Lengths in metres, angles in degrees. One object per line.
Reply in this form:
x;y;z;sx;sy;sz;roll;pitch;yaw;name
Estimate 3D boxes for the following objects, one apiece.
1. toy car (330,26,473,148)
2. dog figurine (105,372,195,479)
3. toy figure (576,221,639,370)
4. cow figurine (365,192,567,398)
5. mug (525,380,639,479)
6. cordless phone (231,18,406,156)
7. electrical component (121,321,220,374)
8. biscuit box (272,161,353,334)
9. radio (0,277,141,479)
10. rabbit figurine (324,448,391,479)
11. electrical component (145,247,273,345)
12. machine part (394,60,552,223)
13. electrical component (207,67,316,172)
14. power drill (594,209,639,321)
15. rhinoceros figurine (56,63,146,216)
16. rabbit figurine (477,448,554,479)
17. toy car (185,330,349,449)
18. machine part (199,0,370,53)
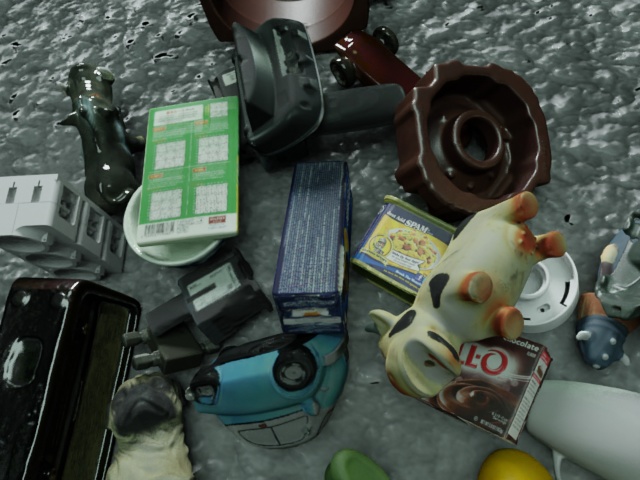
0.097;-0.175;0.642;0.089;0.053;0.202;-41;74;-13;toy car
-0.187;0.242;0.510;0.172;0.121;0.191;-29;53;-5;dog figurine
0.294;0.056;0.527;0.064;0.057;0.154;28;80;23;toy figure
0.120;0.053;0.481;0.085;0.127;0.195;44;65;-11;cow figurine
0.239;0.177;0.479;0.107;0.080;0.109;16;76;30;mug
0.000;-0.177;0.593;0.184;0.088;0.146;-9;67;-8;cordless phone
-0.155;0.110;0.567;0.094;0.021;0.063;-6;35;-34;electrical component
-0.001;-0.002;0.543;0.063;0.059;0.203;-2;43;8;biscuit box
-0.255;0.154;0.522;0.073;0.131;0.229;0;69;10;radio
0.032;0.271;0.468;0.170;0.121;0.159;-6;61;-14;rabbit figurine
-0.119;0.069;0.571;0.119;0.047;0.075;-34;50;-7;electrical component
0.160;-0.101;0.569;0.179;0.056;0.179;3;81;-18;machine part
-0.064;-0.153;0.654;0.115;0.058;0.134;-21;68;2;electrical component
0.363;0.051;0.481;0.207;0.086;0.232;34;83;-17;power drill
-0.261;-0.116;0.638;0.073;0.112;0.190;-17;75;4;rhinoceros figurine
0.166;0.253;0.433;0.122;0.162;0.173;-15;50;15;rabbit figurine
-0.040;0.147;0.515;0.162;0.109;0.103;-18;92;9;toy car
-0.044;-0.320;0.637;0.201;0.201;0.087;-3;65;7;machine part
